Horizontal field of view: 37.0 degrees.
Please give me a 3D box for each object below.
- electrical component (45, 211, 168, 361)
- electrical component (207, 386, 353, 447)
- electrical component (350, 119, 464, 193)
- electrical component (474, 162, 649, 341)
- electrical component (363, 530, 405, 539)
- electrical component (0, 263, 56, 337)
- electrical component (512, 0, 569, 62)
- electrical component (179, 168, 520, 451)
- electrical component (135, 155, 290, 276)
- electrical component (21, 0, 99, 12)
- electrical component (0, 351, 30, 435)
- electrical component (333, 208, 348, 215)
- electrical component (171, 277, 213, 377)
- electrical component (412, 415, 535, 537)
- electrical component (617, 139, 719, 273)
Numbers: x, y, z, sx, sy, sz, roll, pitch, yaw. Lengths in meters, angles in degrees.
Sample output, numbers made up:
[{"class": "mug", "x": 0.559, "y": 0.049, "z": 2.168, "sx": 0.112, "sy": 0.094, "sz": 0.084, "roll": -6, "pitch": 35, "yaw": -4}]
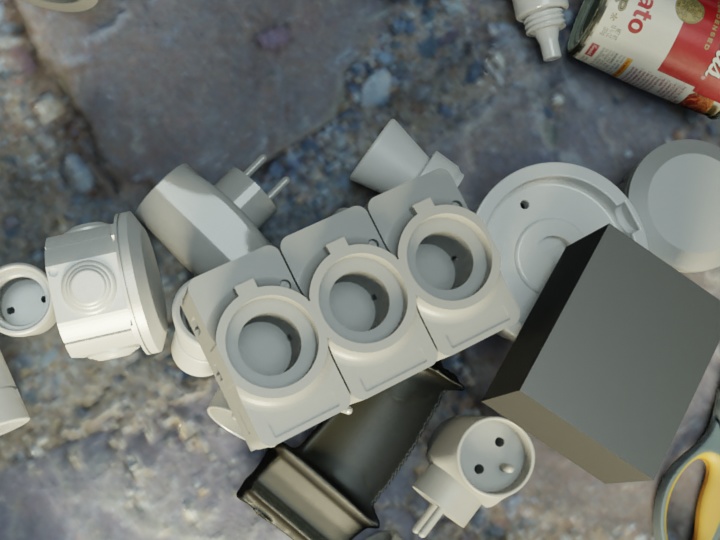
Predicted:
[{"class": "electrical component", "x": -0.139, "y": 0.011, "z": 0.597, "sx": 0.051, "sy": 0.080, "sz": 0.080, "roll": -13, "pitch": 84, "yaw": -4}, {"class": "electrical component", "x": -0.034, "y": 0.060, "z": 0.603, "sx": 0.079, "sy": 0.043, "sz": 0.077, "roll": 14, "pitch": 62, "yaw": 28}, {"class": "electrical component", "x": 0.028, "y": -0.057, "z": 0.646, "sx": 0.055, "sy": 0.045, "sz": 0.045, "roll": 36, "pitch": 79, "yaw": -2}, {"class": "electrical component", "x": 0.109, "y": -0.005, "z": 0.641, "sx": 0.108, "sy": 0.060, "sz": 0.108, "roll": 1, "pitch": 83, "yaw": -9}, {"class": "electrical component", "x": 0.017, "y": 0.183, "z": 0.613, "sx": 0.066, "sy": 0.048, "sz": 0.055, "roll": -34, "pitch": 96, "yaw": -10}, {"class": "electrical component", "x": -0.189, "y": 0.018, "z": 0.605, "sx": 0.040, "sy": 0.046, "sz": 0.040, "roll": 1, "pitch": 82, "yaw": -8}, {"class": "electrical component", "x": 0.115, "y": -0.162, "z": 0.677, "sx": 0.035, "sy": 0.035, "sz": 0.061, "roll": -11, "pitch": 86, "yaw": -9}, {"class": "electrical component", "x": -0.005, "y": 0.020, "z": 0.556, "sx": 0.150, "sy": 0.062, "sz": 0.089, "roll": -25, "pitch": 85, "yaw": -16}, {"class": "electrical component", "x": -0.076, "y": -0.033, "z": 0.628, "sx": 0.077, "sy": 0.044, "sz": 0.079, "roll": 44, "pitch": 79, "yaw": -1}, {"class": "electrical component", "x": -0.187, "y": -0.202, "z": 0.606, "sx": 0.108, "sy": 0.108, "sz": 0.060, "roll": 21, "pitch": 74, "yaw": -5}, {"class": "electrical component", "x": -0.217, "y": 0.070, "z": 0.591, "sx": 0.055, "sy": 0.055, "sz": 0.047, "roll": -21, "pitch": 82, "yaw": -10}, {"class": "electrical component", "x": 0.000, "y": 0.000, "z": 0.628, "sx": 0.078, "sy": 0.058, "sz": 0.057, "roll": 22, "pitch": 81, "yaw": 3}, {"class": "electrical component", "x": -0.087, "y": 0.035, "z": 0.607, "sx": 0.044, "sy": 0.065, "sz": 0.044, "roll": 6, "pitch": 65, "yaw": -13}, {"class": "electrical component", "x": 0.057, "y": 0.119, "z": 0.610, "sx": 0.044, "sy": 0.077, "sz": 0.079, "roll": 40, "pitch": 79, "yaw": -2}, {"class": "electrical component", "x": 0.196, "y": -0.036, "z": 0.663, "sx": 0.080, "sy": 0.051, "sz": 0.080, "roll": 1, "pitch": 82, "yaw": -8}]
